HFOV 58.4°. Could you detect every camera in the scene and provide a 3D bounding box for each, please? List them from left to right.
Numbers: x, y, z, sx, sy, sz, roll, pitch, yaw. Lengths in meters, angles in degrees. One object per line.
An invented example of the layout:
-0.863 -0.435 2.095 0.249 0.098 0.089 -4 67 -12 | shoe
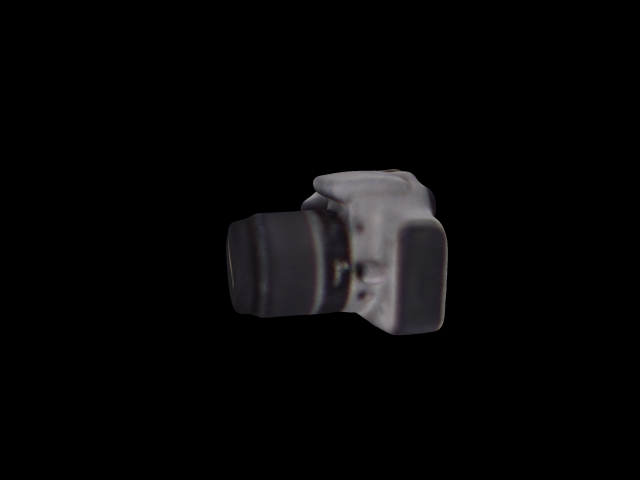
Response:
0.004 0.001 0.400 0.137 0.101 0.143 -3 11 -16 | camera
